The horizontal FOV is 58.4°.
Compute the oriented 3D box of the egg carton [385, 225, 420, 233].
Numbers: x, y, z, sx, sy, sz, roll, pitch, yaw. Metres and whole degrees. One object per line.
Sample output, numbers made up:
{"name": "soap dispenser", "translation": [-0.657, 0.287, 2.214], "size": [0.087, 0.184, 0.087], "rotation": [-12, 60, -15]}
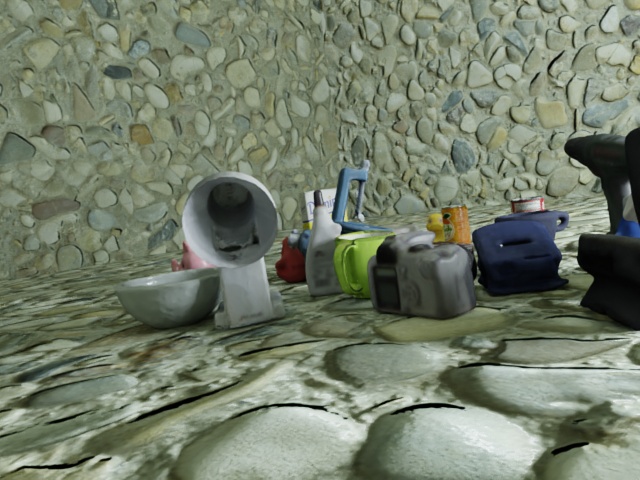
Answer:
{"name": "egg carton", "translation": [0.171, 0.006, 1.319], "size": [0.107, 0.069, 0.151], "rotation": [-5, 5, 30]}

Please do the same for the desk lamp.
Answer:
{"name": "desk lamp", "translation": [-0.115, 0.011, 0.794], "size": [0.118, 0.213, 0.203], "rotation": [-8, 4, -7]}

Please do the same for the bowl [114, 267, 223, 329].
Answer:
{"name": "bowl", "translation": [-0.215, 0.090, 0.855], "size": [0.167, 0.075, 0.167], "rotation": [-8, 4, 1]}

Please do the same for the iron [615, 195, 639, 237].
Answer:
{"name": "iron", "translation": [0.441, -0.022, 0.701], "size": [0.259, 0.141, 0.118], "rotation": [-9, 5, -18]}

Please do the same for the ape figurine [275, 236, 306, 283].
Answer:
{"name": "ape figurine", "translation": [-0.053, 0.038, 1.147], "size": [0.078, 0.092, 0.076], "rotation": [-9, 4, -10]}

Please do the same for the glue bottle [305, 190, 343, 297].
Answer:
{"name": "glue bottle", "translation": [0.009, 0.003, 0.943], "size": [0.078, 0.173, 0.037], "rotation": [-7, 4, 5]}

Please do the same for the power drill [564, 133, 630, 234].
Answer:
{"name": "power drill", "translation": [0.517, -0.089, 1.020], "size": [0.076, 0.208, 0.229], "rotation": [-9, 4, -10]}

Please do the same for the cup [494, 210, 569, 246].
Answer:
{"name": "cup", "translation": [0.329, 0.004, 0.876], "size": [0.118, 0.095, 0.091], "rotation": [-9, 4, -12]}

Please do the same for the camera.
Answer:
{"name": "camera", "translation": [0.149, 0.036, 0.744], "size": [0.137, 0.101, 0.142], "rotation": [-11, 5, -33]}

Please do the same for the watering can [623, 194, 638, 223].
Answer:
{"name": "watering can", "translation": [0.406, -0.034, 0.574], "size": [0.173, 0.194, 0.101], "rotation": [-8, 4, -4]}

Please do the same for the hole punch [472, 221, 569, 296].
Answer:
{"name": "hole punch", "translation": [0.270, 0.021, 0.782], "size": [0.108, 0.091, 0.101], "rotation": [-7, 4, 5]}

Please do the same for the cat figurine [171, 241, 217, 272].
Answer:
{"name": "cat figurine", "translation": [-0.228, 0.058, 1.016], "size": [0.067, 0.118, 0.127], "rotation": [-12, 6, -42]}

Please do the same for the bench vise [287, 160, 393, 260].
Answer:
{"name": "bench vise", "translation": [0.043, -0.035, 1.085], "size": [0.208, 0.220, 0.121], "rotation": [-9, 5, -14]}

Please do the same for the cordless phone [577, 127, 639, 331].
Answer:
{"name": "cordless phone", "translation": [0.314, -0.016, 0.565], "size": [0.094, 0.185, 0.147], "rotation": [-8, 4, -6]}

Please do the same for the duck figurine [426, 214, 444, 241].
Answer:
{"name": "duck figurine", "translation": [0.278, -0.020, 1.360], "size": [0.077, 0.086, 0.105], "rotation": [-7, 4, 15]}
